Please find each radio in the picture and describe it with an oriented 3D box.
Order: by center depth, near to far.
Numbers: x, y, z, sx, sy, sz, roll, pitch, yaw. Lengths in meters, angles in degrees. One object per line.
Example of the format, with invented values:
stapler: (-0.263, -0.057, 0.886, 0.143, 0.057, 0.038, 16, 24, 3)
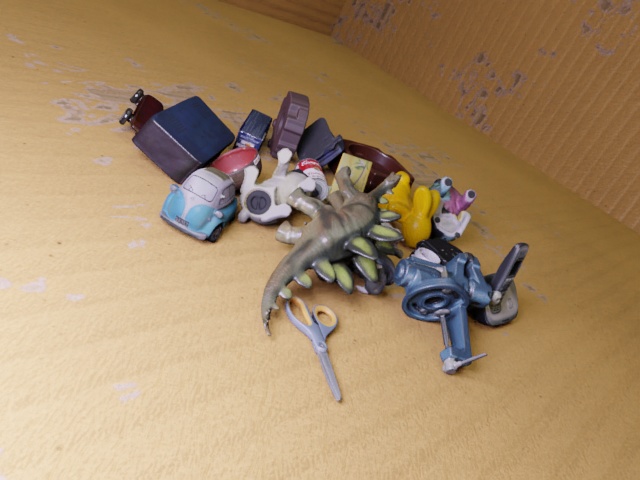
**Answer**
radio: (-0.270, -0.209, 1.103, 0.131, 0.073, 0.230, 46, 26, -11)

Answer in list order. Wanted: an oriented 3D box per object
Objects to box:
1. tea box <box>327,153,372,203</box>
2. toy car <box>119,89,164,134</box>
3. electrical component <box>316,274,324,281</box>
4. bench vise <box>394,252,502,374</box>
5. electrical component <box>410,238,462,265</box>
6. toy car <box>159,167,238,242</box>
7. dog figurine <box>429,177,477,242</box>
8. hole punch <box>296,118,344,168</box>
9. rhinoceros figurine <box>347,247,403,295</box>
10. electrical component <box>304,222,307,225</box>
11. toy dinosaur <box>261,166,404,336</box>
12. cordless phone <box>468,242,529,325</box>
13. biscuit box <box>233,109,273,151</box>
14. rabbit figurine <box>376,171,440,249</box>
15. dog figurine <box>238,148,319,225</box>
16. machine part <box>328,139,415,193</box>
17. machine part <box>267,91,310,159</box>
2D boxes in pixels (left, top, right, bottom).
tea box: (0.061, -0.121, 1.180, 0.068, 0.098, 0.169, 17, -5, 0)
toy car: (-0.378, -0.263, 1.162, 0.089, 0.053, 0.202, 38, 21, -28)
electrical component: (0.010, 0.052, 0.986, 0.094, 0.021, 0.063, 11, 32, -32)
bench vise: (0.237, 0.129, 0.963, 0.223, 0.129, 0.241, 25, 45, -27)
electrical component: (0.284, 0.054, 1.196, 0.115, 0.058, 0.134, -7, 41, -46)
toy car: (-0.194, -0.072, 0.934, 0.109, 0.102, 0.162, 31, 28, 6)
dog figurine: (0.316, -0.080, 1.430, 0.108, 0.191, 0.219, 20, -7, -7)
hole punch: (0.005, -0.231, 1.383, 0.092, 0.142, 0.116, 38, 27, -47)
rhinoceros figurine: (0.099, 0.034, 1.043, 0.112, 0.073, 0.190, 18, 28, -21)
electrical component: (-0.002, -0.002, 1.054, 0.078, 0.045, 0.102, 53, 26, -12)
toy dinosaur: (0.024, -0.006, 0.930, 0.199, 0.105, 0.471, 33, 49, 23)
cordless phone: (0.383, 0.079, 1.100, 0.146, 0.184, 0.089, -3, 34, -45)
biscuit box: (-0.168, -0.270, 1.361, 0.063, 0.059, 0.203, 22, 27, -7)
rabbit figurine: (0.209, -0.065, 1.269, 0.122, 0.162, 0.173, 7, 48, -57)
dog figurine: (-0.085, -0.082, 1.089, 0.121, 0.172, 0.190, 62, -4, 9)
machine part: (0.136, -0.181, 1.454, 0.201, 0.087, 0.201, 9, 32, -35)
machine part: (-0.080, -0.287, 1.357, 0.056, 0.179, 0.179, 16, 28, -17)
